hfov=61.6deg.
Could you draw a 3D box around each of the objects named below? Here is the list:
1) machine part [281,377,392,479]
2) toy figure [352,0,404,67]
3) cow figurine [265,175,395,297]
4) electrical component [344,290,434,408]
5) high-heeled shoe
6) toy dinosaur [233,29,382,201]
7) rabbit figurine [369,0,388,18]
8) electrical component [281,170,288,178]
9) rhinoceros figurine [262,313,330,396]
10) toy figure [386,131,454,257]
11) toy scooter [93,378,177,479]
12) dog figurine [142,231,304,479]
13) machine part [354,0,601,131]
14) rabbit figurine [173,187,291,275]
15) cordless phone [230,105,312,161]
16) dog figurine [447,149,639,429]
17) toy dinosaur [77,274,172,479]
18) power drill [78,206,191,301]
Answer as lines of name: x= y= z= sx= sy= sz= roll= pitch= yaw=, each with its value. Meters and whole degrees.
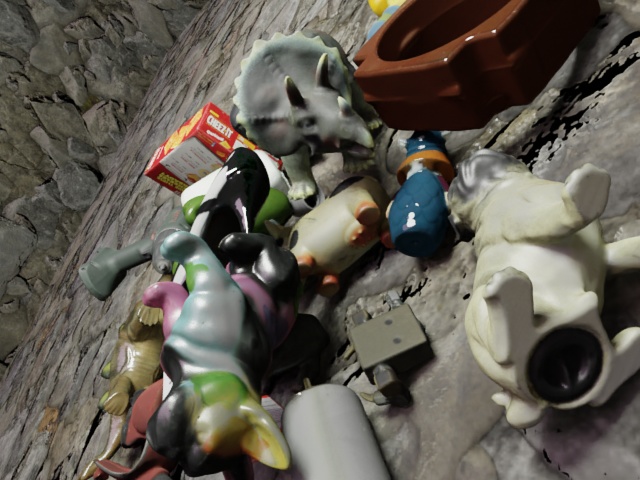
machine part: x=0.020 y=0.196 z=0.410 sx=0.079 sy=0.079 sz=0.243 roll=-49 pitch=29 yaw=16
toy figure: x=0.125 y=-0.288 z=0.712 sx=0.089 sy=0.082 sz=0.180 roll=34 pitch=84 yaw=42
cow figurine: x=-0.001 y=-0.002 z=0.627 sx=0.195 sy=0.085 sz=0.127 roll=-39 pitch=32 yaw=24
electrical component: x=0.059 y=0.099 z=0.484 sx=0.078 sy=0.045 sz=0.102 roll=-27 pitch=34 yaw=-3
high-heeled shoe: x=-0.132 y=0.008 z=0.639 sx=0.248 sy=0.086 sz=0.145 roll=-48 pitch=40 yaw=35
toy dinosaur: x=-0.005 y=-0.191 z=0.665 sx=0.131 sy=0.191 sz=0.405 roll=-13 pitch=36 yaw=12
rabbit figurine: x=0.103 y=-0.427 z=0.784 sx=0.162 sy=0.173 sz=0.122 roll=-2 pitch=57 yaw=61
electrical component: x=-0.086 y=-0.072 z=0.889 sx=0.094 sy=0.021 sz=0.063 roll=-42 pitch=33 yaw=28
rhinoceros figurine: x=-0.069 y=0.119 z=0.628 sx=0.190 sy=0.073 sz=0.112 roll=-11 pitch=55 yaw=53
toy figure: x=0.103 y=-0.055 z=0.544 sx=0.057 sy=0.064 sz=0.154 roll=97 pitch=-173 yaw=-54
toy scooter: x=-0.238 y=0.271 z=0.717 sx=0.135 sy=0.075 sz=0.184 roll=-10 pitch=56 yaw=26
dog figurine: x=-0.068 y=0.106 z=0.475 sx=0.108 sy=0.191 sz=0.219 roll=-51 pitch=53 yaw=34
machine part: x=0.150 y=-0.201 z=0.539 sx=0.201 sy=0.087 sz=0.202 roll=-50 pitch=30 yaw=-16
rabbit figurine: x=-0.117 y=-0.005 z=0.739 sx=0.170 sy=0.159 sz=0.121 roll=-61 pitch=20 yaw=-4
cordless phone: x=-0.044 y=-0.221 z=0.844 sx=0.089 sy=0.146 sz=0.184 roll=-34 pitch=30 yaw=56
dog figurine: x=0.139 y=0.022 z=0.396 sx=0.172 sy=0.121 sz=0.191 roll=-54 pitch=15 yaw=1
toy dinosaur: x=-0.288 y=0.161 z=0.901 sx=0.198 sy=0.105 sz=0.471 roll=-28 pitch=36 yaw=48
power drill: x=-0.298 y=0.024 z=0.903 sx=0.207 sy=0.086 sz=0.232 roll=-30 pitch=20 yaw=17
